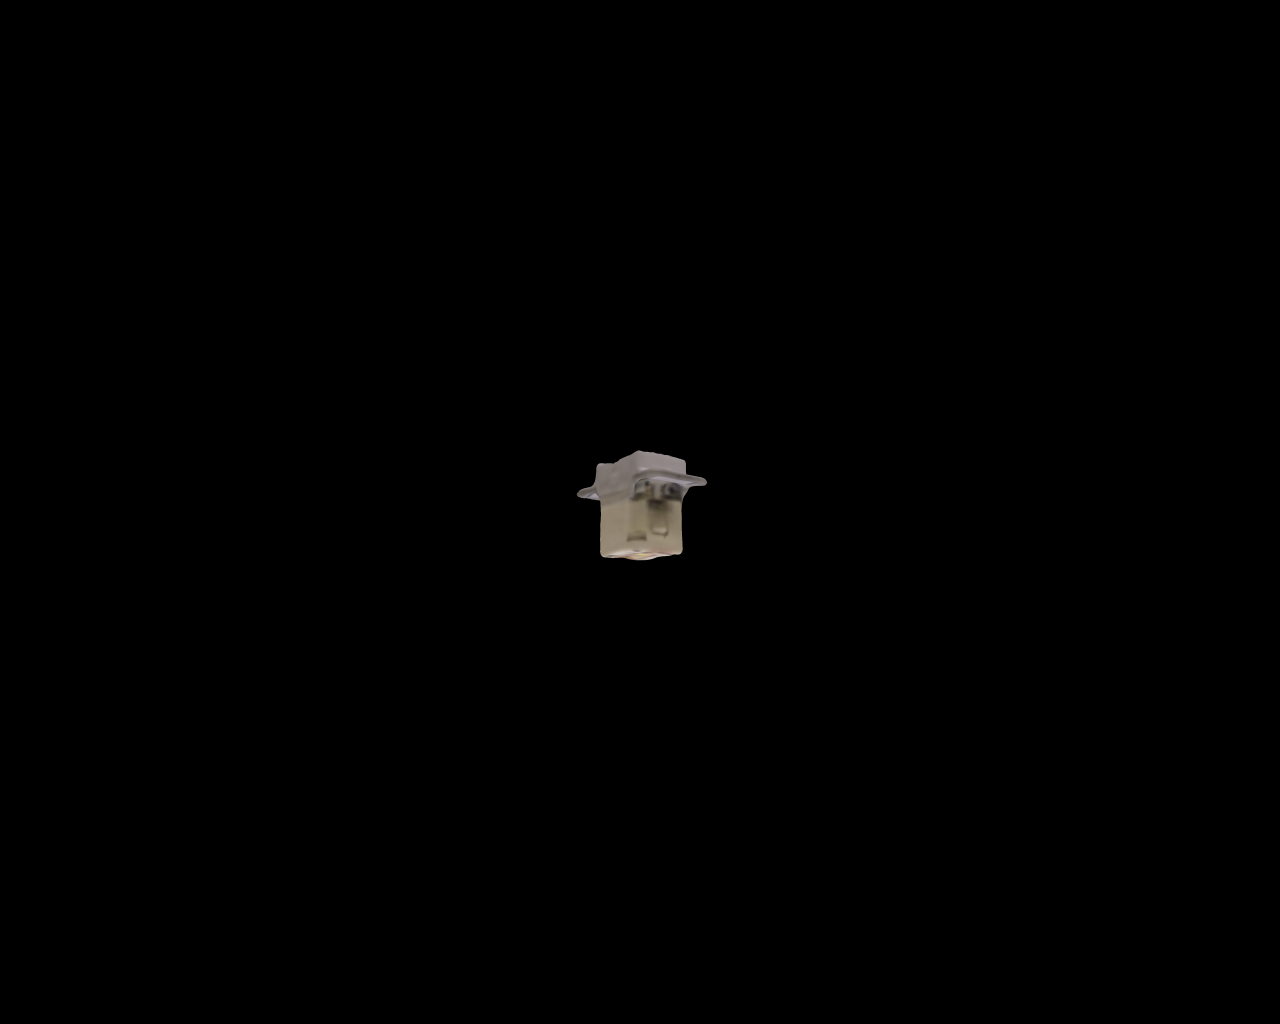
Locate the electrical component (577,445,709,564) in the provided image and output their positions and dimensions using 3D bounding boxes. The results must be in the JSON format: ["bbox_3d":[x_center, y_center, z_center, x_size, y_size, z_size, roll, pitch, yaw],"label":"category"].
[{"bbox_3d":[0.001,-0.003,0.650,0.042,0.064,0.081,8,-14,-35],"label":"electrical component"}]
